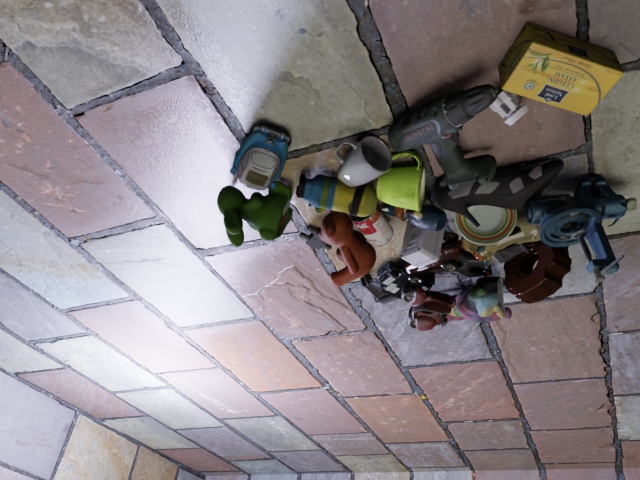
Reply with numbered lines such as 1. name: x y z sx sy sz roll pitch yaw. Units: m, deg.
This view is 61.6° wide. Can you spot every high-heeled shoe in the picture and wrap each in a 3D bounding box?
1. high-heeled shoe: 0.371 -0.128 1.140 0.249 0.145 0.086 -33 152 3

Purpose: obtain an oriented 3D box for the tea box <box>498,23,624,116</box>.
1. tea box: 0.403 -0.286 0.907 0.170 0.068 0.098 13 141 -8

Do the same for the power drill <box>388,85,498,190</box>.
1. power drill: 0.261 -0.187 1.024 0.232 0.086 0.207 -11 147 39

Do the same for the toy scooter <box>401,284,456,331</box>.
1. toy scooter: 0.294 0.182 1.415 0.135 0.075 0.183 2 141 23

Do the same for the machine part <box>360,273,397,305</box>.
1. machine part: 0.166 0.141 1.513 0.084 0.039 0.138 -18 137 36

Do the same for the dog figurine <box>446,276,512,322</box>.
1. dog figurine: 0.393 0.170 1.446 0.219 0.108 0.191 -13 159 30

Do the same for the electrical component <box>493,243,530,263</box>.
1. electrical component: 0.429 0.013 1.277 0.119 0.075 0.047 -30 129 32

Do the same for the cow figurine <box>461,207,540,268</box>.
1. cow figurine: 0.414 -0.013 1.203 0.195 0.127 0.085 -15 132 25

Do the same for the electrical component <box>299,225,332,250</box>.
1. electrical component: -0.003 -0.004 1.367 0.094 0.021 0.063 26 138 -22

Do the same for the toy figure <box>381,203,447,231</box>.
1. toy figure: 0.209 -0.061 1.208 0.155 0.058 0.064 23 157 38

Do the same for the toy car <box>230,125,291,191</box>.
1. toy car: -0.124 -0.158 1.129 0.109 0.103 0.161 19 142 -17

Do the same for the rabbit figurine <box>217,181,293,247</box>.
1. rabbit figurine: -0.164 -0.060 1.241 0.170 0.159 0.121 18 153 11

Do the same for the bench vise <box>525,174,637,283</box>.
1. bench vise: 0.540 -0.019 1.075 0.224 0.241 0.128 3 141 -7

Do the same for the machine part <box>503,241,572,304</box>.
1. machine part: 0.500 0.058 1.250 0.056 0.179 0.179 23 139 -16

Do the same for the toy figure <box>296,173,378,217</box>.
1. toy figure: 0.038 -0.097 1.188 0.180 0.089 0.082 8 147 -6

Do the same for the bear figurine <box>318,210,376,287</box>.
1. bear figurine: 0.047 0.010 1.302 0.132 0.120 0.195 -19 133 35

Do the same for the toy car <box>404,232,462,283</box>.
1. toy car: 0.268 0.043 1.294 0.053 0.089 0.202 18 158 -18

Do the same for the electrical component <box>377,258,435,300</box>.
1. electrical component: 0.223 0.103 1.439 0.134 0.058 0.115 24 137 -20

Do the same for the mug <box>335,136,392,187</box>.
1. mug: 0.076 -0.160 1.114 0.109 0.081 0.107 26 145 -22
